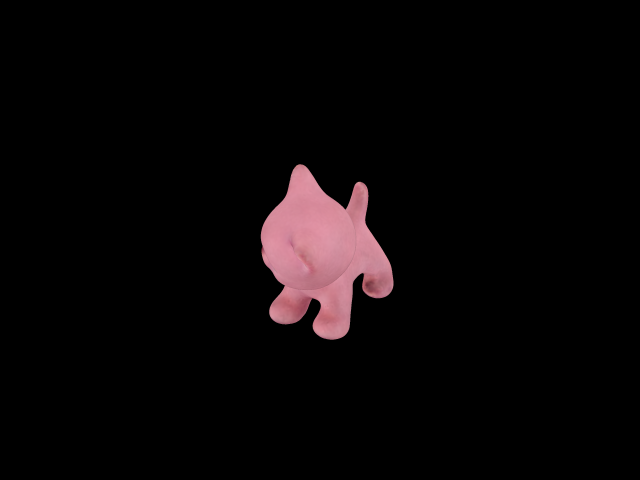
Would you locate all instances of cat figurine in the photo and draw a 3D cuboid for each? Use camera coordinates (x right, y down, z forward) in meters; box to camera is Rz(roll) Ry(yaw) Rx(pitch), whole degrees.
[{"bbox_3d":[0.004,0.001,0.400,0.067,0.118,0.128,16,32,27],"label":"cat figurine"}]
